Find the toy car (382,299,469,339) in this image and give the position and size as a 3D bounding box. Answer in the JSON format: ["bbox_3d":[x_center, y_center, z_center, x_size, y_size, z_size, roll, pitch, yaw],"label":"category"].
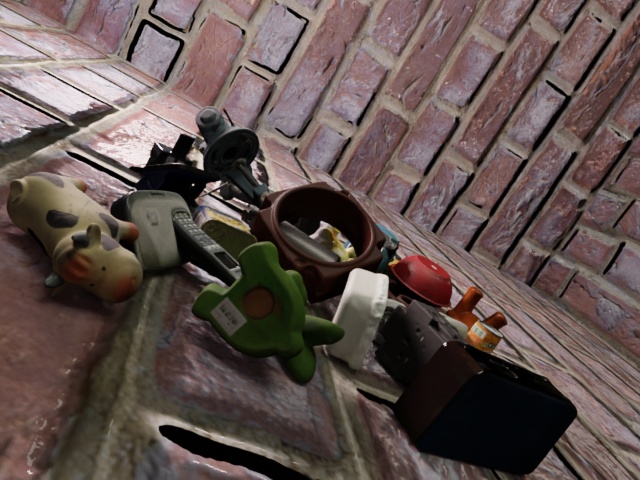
[{"bbox_3d":[0.171,0.147,0.987,0.202,0.056,0.073,17,-2,-7],"label":"toy car"}]

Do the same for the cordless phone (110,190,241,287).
[{"bbox_3d":[-0.178,0.019,0.701,0.184,0.088,0.146,37,12,11],"label":"cordless phone"}]

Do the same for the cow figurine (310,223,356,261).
[{"bbox_3d":[0.039,0.047,1.079,0.167,0.098,0.068,49,40,-11],"label":"cow figurine"}]

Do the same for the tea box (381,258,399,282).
[{"bbox_3d":[0.188,0.094,1.303,0.169,0.068,0.098,31,12,-5],"label":"tea box"}]

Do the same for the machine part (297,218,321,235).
[{"bbox_3d":[-0.029,-0.026,1.122,0.084,0.139,0.039,21,-12,-29],"label":"machine part"}]

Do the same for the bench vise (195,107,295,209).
[{"bbox_3d":[-0.160,-0.135,1.036,0.241,0.129,0.223,48,-24,26],"label":"bench vise"}]

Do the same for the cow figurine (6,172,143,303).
[{"bbox_3d":[-0.263,-0.005,0.578,0.195,0.085,0.127,38,8,20],"label":"cow figurine"}]

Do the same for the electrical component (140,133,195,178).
[{"bbox_3d":[-0.292,-0.159,1.049,0.074,0.119,0.048,16,19,-42],"label":"electrical component"}]

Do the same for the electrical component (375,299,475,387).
[{"bbox_3d":[0.151,0.162,0.827,0.058,0.115,0.134,27,12,-39],"label":"electrical component"}]

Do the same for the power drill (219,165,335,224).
[{"bbox_3d":[-0.106,-0.100,1.206,0.207,0.085,0.232,32,42,23],"label":"power drill"}]

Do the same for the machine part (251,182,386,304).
[{"bbox_3d":[-0.002,-0.003,0.939,0.201,0.087,0.202,-17,56,-32],"label":"machine part"}]

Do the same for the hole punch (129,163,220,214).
[{"bbox_3d":[-0.255,-0.082,0.952,0.116,0.092,0.142,5,-1,34],"label":"hole punch"}]

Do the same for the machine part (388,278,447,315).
[{"bbox_3d":[0.182,0.145,1.118,0.179,0.056,0.179,28,13,-7],"label":"machine part"}]

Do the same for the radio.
[{"bbox_3d":[0.223,0.225,0.710,0.229,0.131,0.073,24,15,-29],"label":"radio"}]

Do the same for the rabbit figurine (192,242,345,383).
[{"bbox_3d":[-0.047,0.088,0.664,0.159,0.121,0.170,37,-2,11],"label":"rabbit figurine"}]

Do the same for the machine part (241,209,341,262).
[{"bbox_3d":[-0.050,0.019,1.015,0.243,0.079,0.079,32,12,9],"label":"machine part"}]

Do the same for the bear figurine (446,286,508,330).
[{"bbox_3d":[0.328,0.189,1.125,0.120,0.132,0.196,46,6,2],"label":"bear figurine"}]

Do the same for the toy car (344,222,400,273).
[{"bbox_3d":[0.101,0.044,1.193,0.109,0.161,0.102,30,-29,20],"label":"toy car"}]

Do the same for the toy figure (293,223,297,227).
[{"bbox_3d":[-0.051,-0.019,1.212,0.058,0.064,0.155,-31,48,-33],"label":"toy figure"}]
